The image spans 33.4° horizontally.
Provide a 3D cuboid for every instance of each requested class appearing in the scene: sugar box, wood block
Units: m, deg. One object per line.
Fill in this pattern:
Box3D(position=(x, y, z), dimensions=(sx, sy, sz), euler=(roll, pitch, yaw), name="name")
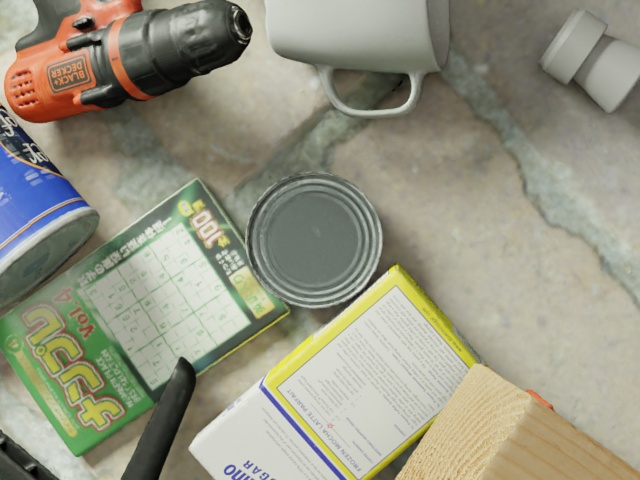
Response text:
Box3D(position=(0.012, 0.106, 0.680), dimensions=(0.176, 0.048, 0.093), euler=(-40, 91, 9), name="sugar box")
Box3D(position=(0.158, 0.170, 0.612), dimensions=(0.206, 0.091, 0.090), euler=(35, 89, -12), name="wood block")

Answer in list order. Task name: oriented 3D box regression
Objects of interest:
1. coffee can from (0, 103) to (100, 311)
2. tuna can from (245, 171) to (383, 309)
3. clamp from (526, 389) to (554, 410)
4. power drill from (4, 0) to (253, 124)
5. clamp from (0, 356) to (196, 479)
Box3D(position=(-0.223, -0.035, 0.673), dimensions=(0.103, 0.102, 0.140), euler=(-42, 87, 6), name="coffee can")
Box3D(position=(-0.004, 0.001, 0.677), dimensions=(0.086, 0.034, 0.086), euler=(0, 87, -3), name="tuna can")
Box3D(position=(0.088, 0.171, 0.671), dimensions=(0.171, 0.039, 0.120), euler=(-39, 121, -2), name="clamp")
Box3D(position=(-0.136, -0.174, 0.649), dimensions=(0.185, 0.057, 0.187), euler=(-11, 95, 30), name="power drill")
Box3D(position=(-0.135, 0.181, 0.699), dimensions=(0.164, 0.036, 0.210), euler=(-18, 95, 5), name="clamp")
